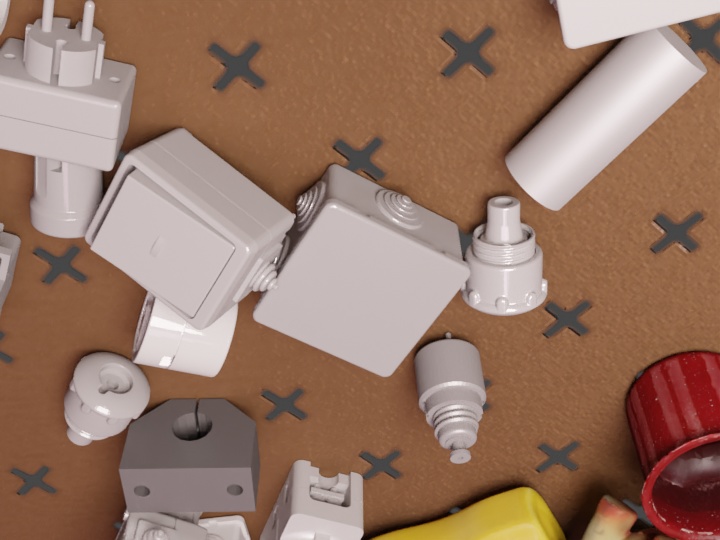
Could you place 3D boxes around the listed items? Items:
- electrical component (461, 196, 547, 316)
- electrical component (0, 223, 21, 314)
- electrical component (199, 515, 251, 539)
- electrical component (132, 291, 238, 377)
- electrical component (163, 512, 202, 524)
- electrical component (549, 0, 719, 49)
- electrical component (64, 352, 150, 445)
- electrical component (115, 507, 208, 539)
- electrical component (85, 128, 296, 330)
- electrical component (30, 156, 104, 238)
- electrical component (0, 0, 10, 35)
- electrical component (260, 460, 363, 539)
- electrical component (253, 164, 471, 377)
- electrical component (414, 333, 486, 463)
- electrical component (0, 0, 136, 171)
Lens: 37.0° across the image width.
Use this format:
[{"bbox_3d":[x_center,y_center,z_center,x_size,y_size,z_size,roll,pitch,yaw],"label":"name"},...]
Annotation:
[{"bbox_3d":[0.079,-0.009,0.592,0.048,0.048,0.062,-3,117,2],"label":"electrical component"},{"bbox_3d":[-0.253,-0.004,0.581,0.121,0.063,0.078,16,124,-12],"label":"electrical component"},{"bbox_3d":[-0.118,0.224,0.757,0.100,0.048,0.099,-7,126,5],"label":"electrical component"},{"bbox_3d":[-0.100,0.032,0.614,0.047,0.055,0.055,16,124,-17],"label":"electrical component"},{"bbox_3d":[-0.125,0.164,0.715,0.040,0.046,0.040,0,126,0],"label":"electrical component"},{"bbox_3d":[0.125,-0.157,0.480,0.100,0.048,0.099,-13,125,9],"label":"electrical component"},{"bbox_3d":[-0.161,0.084,0.658,0.048,0.048,0.062,26,128,-18],"label":"electrical component"},{"bbox_3d":[-0.130,0.196,0.668,0.061,0.061,0.096,21,121,-13],"label":"electrical component"},{"bbox_3d":[-0.084,-0.016,0.553,0.096,0.061,0.061,38,121,4],"label":"electrical component"},{"bbox_3d":[-0.154,-0.046,0.567,0.040,0.040,0.046,6,121,-4],"label":"electrical component"},{"bbox_3d":[-0.198,-0.169,0.468,0.074,0.052,0.138,6,126,-4],"label":"electrical component"},{"bbox_3d":[-0.034,0.182,0.723,0.050,0.055,0.089,16,124,-12],"label":"electrical component"},{"bbox_3d":[0.000,0.000,0.594,0.100,0.048,0.099,25,122,-18],"label":"electrical component"},{"bbox_3d":[0.055,0.077,0.637,0.040,0.078,0.040,-3,140,-2],"label":"electrical component"},{"bbox_3d":[-0.145,-0.097,0.524,0.066,0.047,0.076,12,123,-8],"label":"electrical component"}]
